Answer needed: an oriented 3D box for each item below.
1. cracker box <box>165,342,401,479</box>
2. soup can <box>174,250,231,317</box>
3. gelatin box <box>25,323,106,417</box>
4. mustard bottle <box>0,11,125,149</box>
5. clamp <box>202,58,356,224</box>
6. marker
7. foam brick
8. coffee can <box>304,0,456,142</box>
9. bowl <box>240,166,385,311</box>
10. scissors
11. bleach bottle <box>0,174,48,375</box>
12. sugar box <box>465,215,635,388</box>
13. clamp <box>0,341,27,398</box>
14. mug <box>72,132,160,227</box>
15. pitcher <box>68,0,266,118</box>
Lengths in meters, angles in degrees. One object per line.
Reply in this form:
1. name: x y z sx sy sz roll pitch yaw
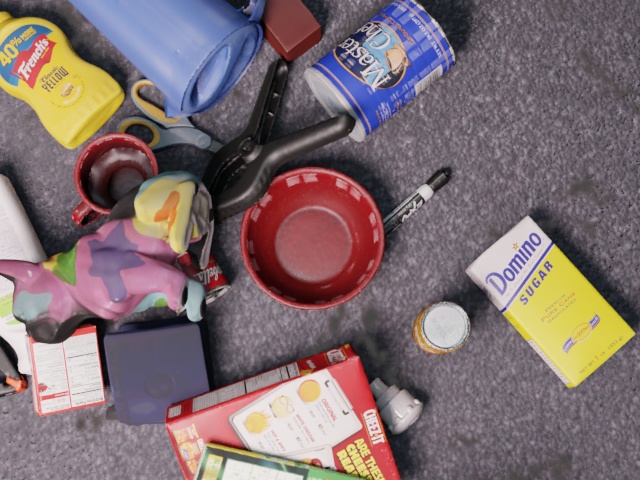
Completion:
1. cracker box: -0.038 0.223 1.138 0.213 0.072 0.164 -19 102 -3
2. soup can: -0.153 0.025 1.194 0.068 0.068 0.102 -30 81 -4
3. gelatin box: -0.275 0.140 1.153 0.073 0.030 0.089 -9 96 -25
4. mustard bottle: -0.325 -0.201 1.239 0.192 0.058 0.096 43 84 7
5. clamp: -0.062 -0.094 1.182 0.210 0.036 0.165 -52 45 -1
6. marker: 0.102 -0.038 1.224 0.121 0.020 0.020 -42 83 -6
7. foam brick: -0.041 -0.254 1.246 0.053 0.051 0.078 -37 82 -6
8. coffee can: 0.068 -0.194 1.208 0.140 0.103 0.103 -39 82 -5
9. bowl: -0.008 0.001 1.201 0.162 0.055 0.162 0 81 1
10. scissors: -0.154 -0.105 1.241 0.202 0.016 0.096 43 86 7
11. bleach bottle: -0.346 0.057 1.196 0.102 0.068 0.251 -25 84 -2
12. sugar box: 0.255 0.068 1.191 0.093 0.048 0.176 -41 84 -5
13. clamp: -0.409 0.125 1.198 0.171 0.039 0.120 12 87 0
14. mug: -0.230 -0.058 1.201 0.093 0.081 0.117 43 84 7
15. pitcher: -0.186 -0.272 1.213 0.243 0.145 0.149 42 60 10
